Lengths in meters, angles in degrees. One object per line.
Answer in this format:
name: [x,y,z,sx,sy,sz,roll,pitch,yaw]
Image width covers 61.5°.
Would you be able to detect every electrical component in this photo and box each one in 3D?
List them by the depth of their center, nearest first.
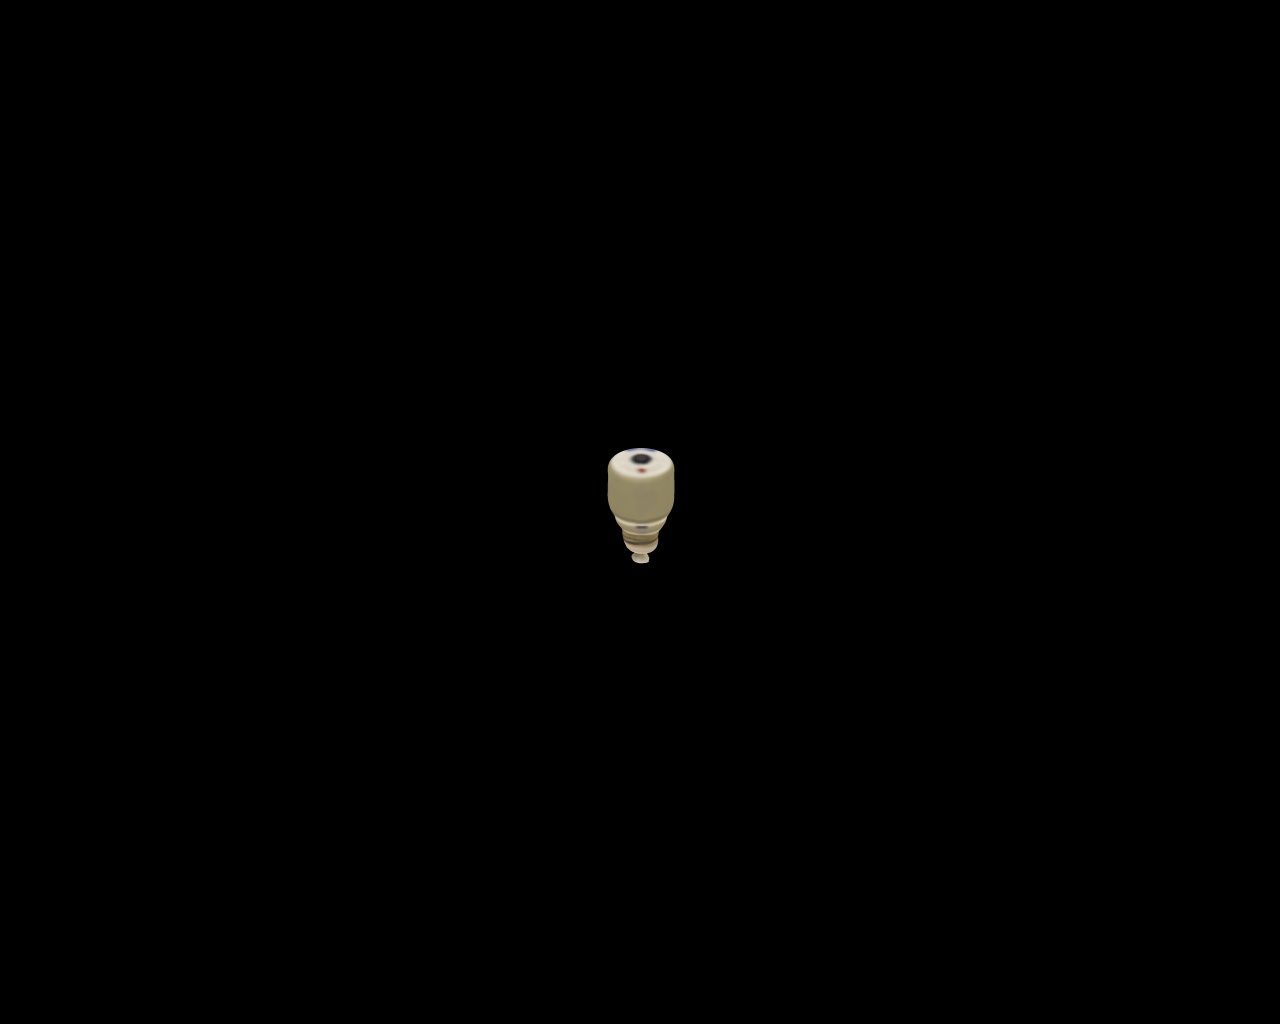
electrical component: [0.001,-0.003,0.650,0.040,0.078,0.040,0,33,0]
